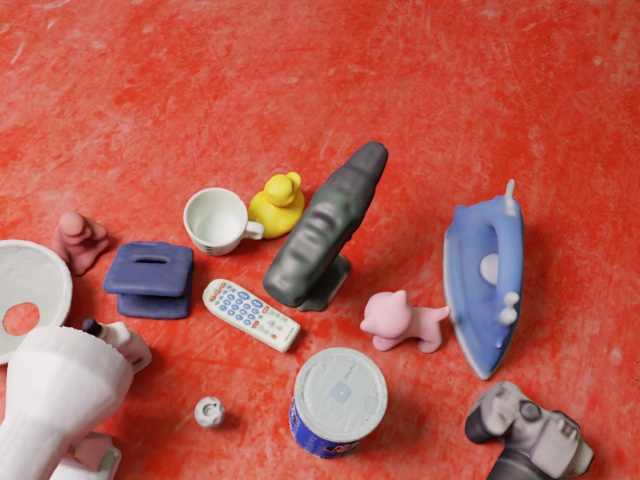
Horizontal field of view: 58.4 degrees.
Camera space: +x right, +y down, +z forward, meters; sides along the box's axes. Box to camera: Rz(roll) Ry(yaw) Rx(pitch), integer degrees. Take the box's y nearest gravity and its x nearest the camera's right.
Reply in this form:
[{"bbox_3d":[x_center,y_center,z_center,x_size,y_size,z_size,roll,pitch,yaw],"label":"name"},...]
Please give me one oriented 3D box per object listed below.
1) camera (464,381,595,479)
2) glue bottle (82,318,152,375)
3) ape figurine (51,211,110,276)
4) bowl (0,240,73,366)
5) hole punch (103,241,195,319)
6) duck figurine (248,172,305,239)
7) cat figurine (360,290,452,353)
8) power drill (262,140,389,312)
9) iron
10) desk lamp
[{"bbox_3d":[0.242,0.265,0.695,0.143,0.101,0.137,36,64,13],"label":"camera"},{"bbox_3d":[-0.248,0.126,0.670,0.078,0.173,0.037,-30,69,-20],"label":"glue bottle"},{"bbox_3d":[-0.329,-0.006,0.776,0.078,0.092,0.076,-14,65,-14],"label":"ape figurine"},{"bbox_3d":[-0.394,0.088,0.728,0.167,0.075,0.167,3,62,-5],"label":"bowl"},{"bbox_3d":[-0.225,0.044,0.762,0.108,0.091,0.101,3,62,-5],"label":"hole punch"},{"bbox_3d":[-0.064,-0.057,0.838,0.077,0.086,0.105,39,65,14],"label":"duck figurine"},{"bbox_3d":[0.110,0.102,0.756,0.128,0.118,0.067,0,62,-7],"label":"cat figurine"},{"bbox_3d":[0.007,0.003,0.745,0.075,0.208,0.230,30,63,10],"label":"power drill"},{"bbox_3d":[0.244,0.049,0.787,0.118,0.141,0.258,7,62,-3],"label":"iron"},{"bbox_3d":[-0.275,0.216,0.596,0.118,0.213,0.203,14,61,1],"label":"desk lamp"}]
